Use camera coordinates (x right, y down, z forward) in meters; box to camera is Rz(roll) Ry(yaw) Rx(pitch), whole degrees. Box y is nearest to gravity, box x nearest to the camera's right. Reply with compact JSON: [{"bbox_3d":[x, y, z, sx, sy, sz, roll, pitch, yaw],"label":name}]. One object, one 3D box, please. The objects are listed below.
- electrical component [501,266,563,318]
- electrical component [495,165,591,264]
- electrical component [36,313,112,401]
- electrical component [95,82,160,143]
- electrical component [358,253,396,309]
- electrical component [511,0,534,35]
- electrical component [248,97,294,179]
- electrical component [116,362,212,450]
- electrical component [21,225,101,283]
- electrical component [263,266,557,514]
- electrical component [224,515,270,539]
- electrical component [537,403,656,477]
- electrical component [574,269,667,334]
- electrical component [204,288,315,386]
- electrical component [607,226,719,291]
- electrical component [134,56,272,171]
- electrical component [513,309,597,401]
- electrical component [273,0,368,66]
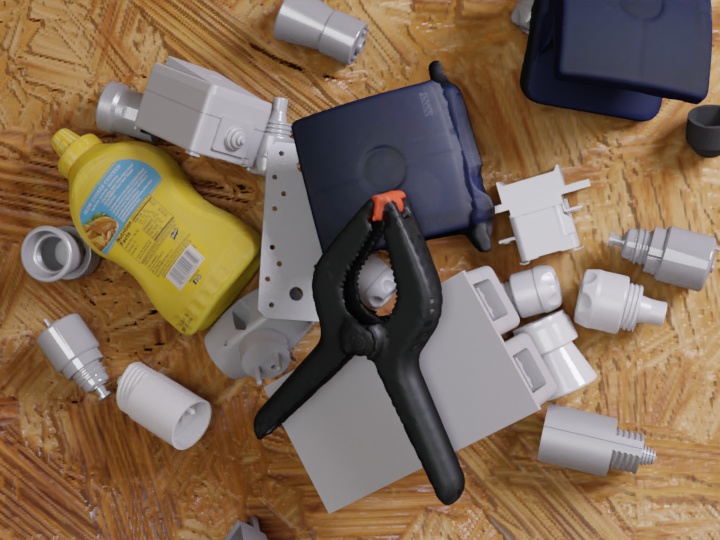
[{"bbox_3d":[0.116,0.019,0.795,0.061,0.035,0.035,-17,89,16],"label":"electrical component"},{"bbox_3d":[0.132,-0.040,0.784,0.081,0.042,0.063,-16,93,14],"label":"electrical component"},{"bbox_3d":[-0.229,0.072,0.875,0.040,0.040,0.078,-37,85,12],"label":"electrical component"},{"bbox_3d":[-0.181,-0.124,0.854,0.046,0.040,0.040,18,97,6],"label":"electrical component"},{"bbox_3d":[0.000,0.000,0.821,0.061,0.035,0.035,42,101,10],"label":"electrical component"},{"bbox_3d":[0.137,-0.199,0.778,0.035,0.035,0.061,32,97,10],"label":"electrical component"},{"bbox_3d":[-0.066,-0.102,0.831,0.035,0.035,0.061,11,92,12],"label":"electrical component"},{"bbox_3d":[-0.163,0.105,0.858,0.081,0.043,0.043,26,99,29],"label":"electrical component"},{"bbox_3d":[-0.239,-0.014,0.865,0.045,0.055,0.045,1,93,13],"label":"electrical component"},{"bbox_3d":[0.036,0.087,0.784,0.186,0.060,0.105,-32,82,27],"label":"electrical component"},{"bbox_3d":[-0.100,0.266,0.840,0.063,0.078,0.121,31,101,-20],"label":"electrical component"},{"bbox_3d":[0.173,0.127,0.782,0.081,0.043,0.043,12,96,12],"label":"electrical component"},{"bbox_3d":[0.188,0.025,0.774,0.062,0.043,0.043,13,96,11],"label":"electrical component"},{"bbox_3d":[-0.075,0.056,0.822,0.077,0.079,0.043,-36,126,13],"label":"electrical component"},{"bbox_3d":[0.216,-0.012,0.766,0.078,0.040,0.040,16,97,12],"label":"electrical component"},{"bbox_3d":[-0.113,-0.117,0.808,0.096,0.062,0.061,26,100,41],"label":"electrical component"},{"bbox_3d":[0.141,0.062,0.786,0.045,0.045,0.055,-25,87,13],"label":"electrical component"},{"bbox_3d":[-0.027,-0.182,0.814,0.065,0.044,0.044,26,98,6],"label":"electrical component"}]
